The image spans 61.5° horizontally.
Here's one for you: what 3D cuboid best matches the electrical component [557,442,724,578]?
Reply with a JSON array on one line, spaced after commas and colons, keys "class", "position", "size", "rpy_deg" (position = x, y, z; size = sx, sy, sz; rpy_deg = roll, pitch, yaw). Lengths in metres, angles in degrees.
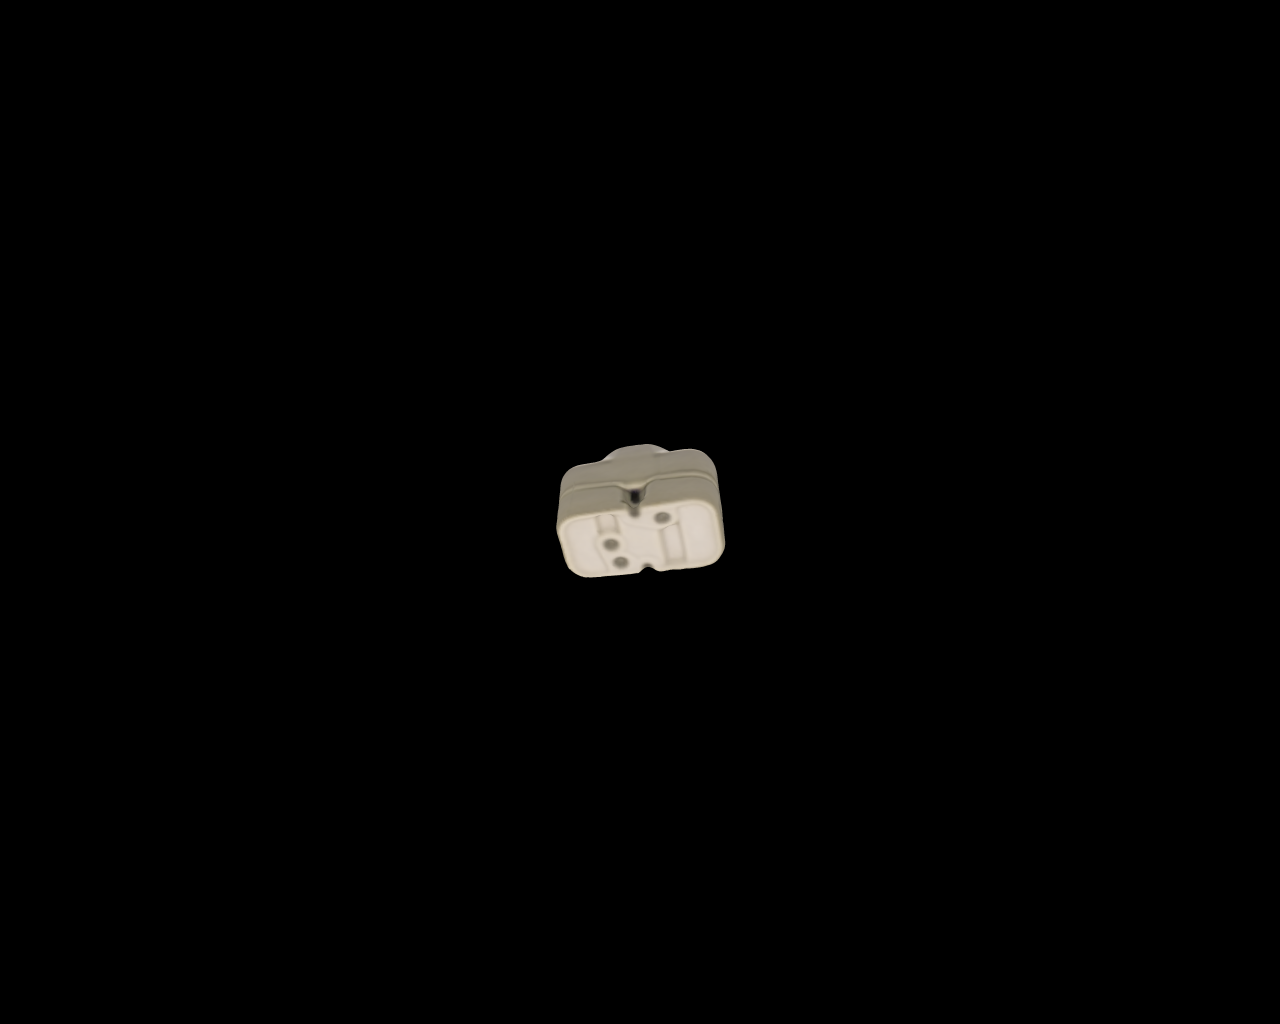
[{"class": "electrical component", "position": [0.001, -0.003, 0.650], "size": [0.095, 0.053, 0.059], "rpy_deg": [-7, 40, 6]}]
